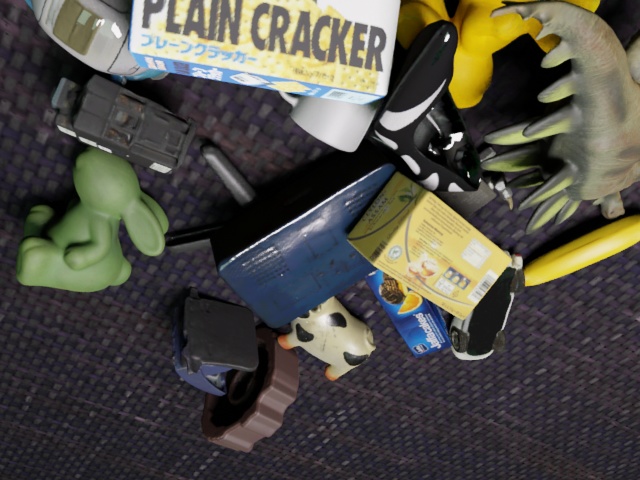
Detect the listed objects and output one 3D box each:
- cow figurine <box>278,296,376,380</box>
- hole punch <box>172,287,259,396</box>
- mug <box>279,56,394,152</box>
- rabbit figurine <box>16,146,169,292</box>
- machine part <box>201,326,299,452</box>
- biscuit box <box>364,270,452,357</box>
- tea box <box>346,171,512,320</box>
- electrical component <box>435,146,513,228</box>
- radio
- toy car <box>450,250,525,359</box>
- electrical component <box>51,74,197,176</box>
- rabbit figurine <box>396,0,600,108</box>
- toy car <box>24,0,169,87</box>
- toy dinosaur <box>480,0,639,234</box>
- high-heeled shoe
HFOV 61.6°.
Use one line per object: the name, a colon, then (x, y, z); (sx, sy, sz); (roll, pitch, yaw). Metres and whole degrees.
cow figurine: (0.004, 0.112, 0.764); (0.127, 0.085, 0.194); (-32, 120, 30)
hole punch: (-0.161, 0.151, 0.770); (0.115, 0.142, 0.092); (22, 130, -31)
mug: (0.018, -0.163, 0.554); (0.109, 0.081, 0.107); (28, 111, -16)
rabbit figurine: (-0.261, -0.023, 0.638); (0.159, 0.121, 0.170); (21, 111, -20)
machine part: (-0.103, 0.218, 0.796); (0.179, 0.179, 0.056); (-38, 123, 26)
biscuit box: (0.121, 0.079, 0.753); (0.063, 0.059, 0.202); (-22, 126, 17)
tea box: (0.126, 0.010, 0.607); (0.169, 0.068, 0.098); (34, 97, -34)
electrical component: (0.184, -0.056, 0.655); (0.102, 0.045, 0.078); (-33, 123, 23)
radio: (-0.001, -0.002, 0.643); (0.230, 0.073, 0.131); (-31, 125, 3)
toy car: (0.235, 0.096, 0.770); (0.073, 0.056, 0.201); (-3, 126, -6)
electrical component: (-0.204, -0.118, 0.555); (0.134, 0.115, 0.058); (22, 83, -23)
rabbit figurine: (0.146, -0.197, 0.504); (0.162, 0.122, 0.173); (15, 146, -9)
toy car: (-0.201, -0.210, 0.495); (0.161, 0.103, 0.109); (31, 121, -25)
toy dinosaur: (0.258, -0.098, 0.503); (0.198, 0.105, 0.470); (-34, 148, 13)
high-heeled shoe: (0.127, -0.107, 0.515); (0.145, 0.086, 0.248); (24, 169, -2)
